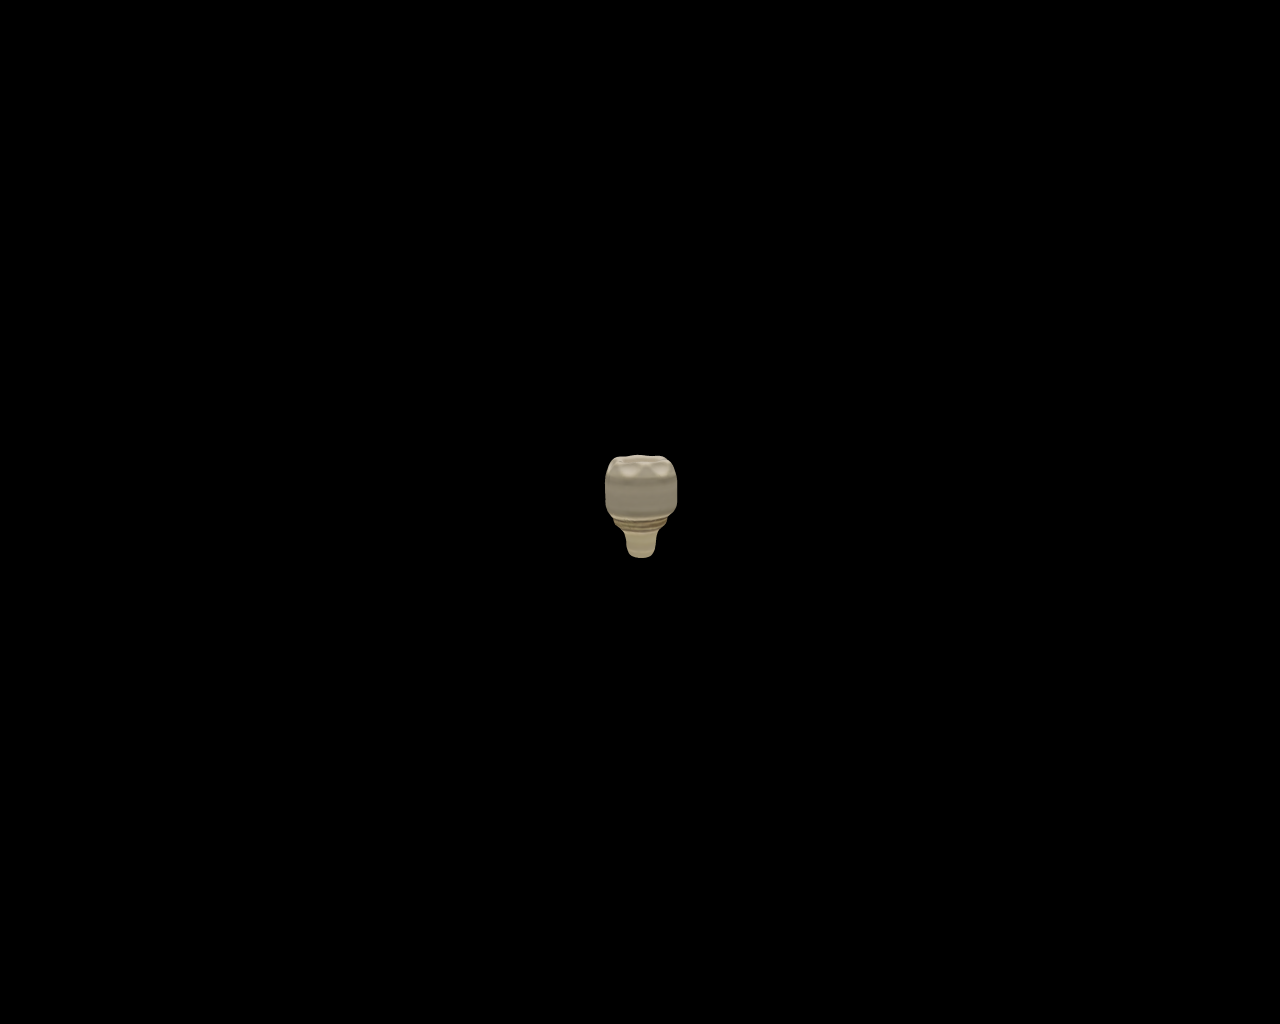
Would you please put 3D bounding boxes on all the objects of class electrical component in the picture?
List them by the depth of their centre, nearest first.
[{"bbox_3d":[0.001,-0.003,0.650,0.043,0.062,0.043,0,11,0],"label":"electrical component"}]
